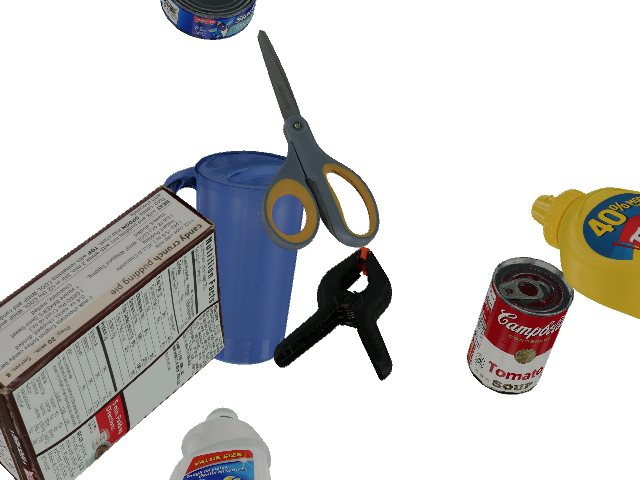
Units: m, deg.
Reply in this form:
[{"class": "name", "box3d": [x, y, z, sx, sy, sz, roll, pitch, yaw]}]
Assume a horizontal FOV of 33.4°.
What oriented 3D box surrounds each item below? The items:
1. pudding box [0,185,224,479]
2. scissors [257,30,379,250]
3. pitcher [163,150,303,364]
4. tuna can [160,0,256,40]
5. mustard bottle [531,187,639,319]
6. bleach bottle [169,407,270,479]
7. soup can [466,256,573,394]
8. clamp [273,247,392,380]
[{"class": "pudding box", "box3d": [-0.092, 0.043, 0.448, 0.039, 0.090, 0.113, 33, 56, 24]}, {"class": "scissors", "box3d": [-0.031, -0.071, 0.811, 0.096, 0.202, 0.016, -27, -20, -24]}, {"class": "pitcher", "box3d": [-0.100, 0.021, 1.279, 0.149, 0.243, 0.144, 20, 26, 31]}, {"class": "tuna can", "box3d": [-0.098, -0.219, 0.943, 0.086, 0.086, 0.034, 0, -30, -13]}, {"class": "mustard bottle", "box3d": [0.208, 0.012, 0.658, 0.096, 0.058, 0.192, -28, 37, -28]}, {"class": "bleach bottle", "box3d": [-0.088, 0.215, 0.844, 0.102, 0.068, 0.251, -2, 25, -3]}, {"class": "soup can", "box3d": [0.168, 0.074, 0.909, 0.068, 0.102, 0.068, 6, 41, -5]}, {"class": "clamp", "box3d": [0.037, 0.077, 1.102, 0.120, 0.171, 0.039, 16, -39, 18]}]
